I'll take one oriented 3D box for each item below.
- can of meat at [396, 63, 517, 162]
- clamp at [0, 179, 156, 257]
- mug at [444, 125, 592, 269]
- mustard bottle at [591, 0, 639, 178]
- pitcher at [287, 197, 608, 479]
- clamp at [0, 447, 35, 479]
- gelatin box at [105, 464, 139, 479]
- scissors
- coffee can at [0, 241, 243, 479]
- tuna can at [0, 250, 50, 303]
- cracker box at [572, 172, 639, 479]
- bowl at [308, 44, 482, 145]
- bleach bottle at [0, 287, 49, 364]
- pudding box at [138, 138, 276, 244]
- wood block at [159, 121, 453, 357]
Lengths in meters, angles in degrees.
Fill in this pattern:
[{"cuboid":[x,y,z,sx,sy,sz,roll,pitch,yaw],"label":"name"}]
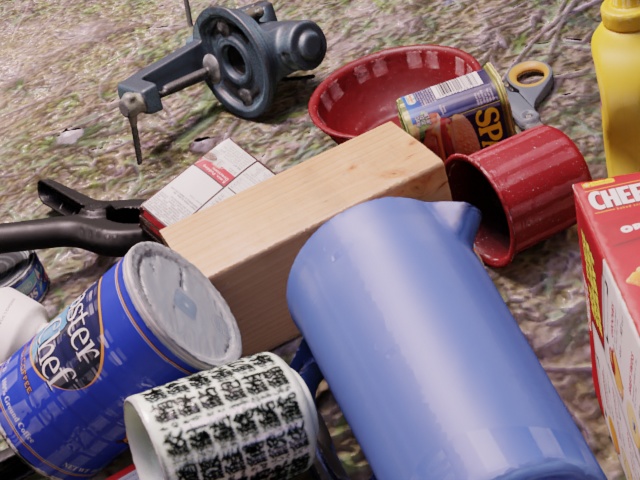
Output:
[{"cuboid":[0.115,-0.083,0.877,0.084,0.102,0.057,-19,35,3],"label":"can of meat"},{"cuboid":[-0.208,-0.011,0.949,0.210,0.036,0.164,8,24,20],"label":"clamp"},{"cuboid":[0.148,-0.035,0.819,0.081,0.093,0.117,-24,-1,-18],"label":"mug"},{"cuboid":[0.231,-0.104,0.771,0.058,0.191,0.096,6,41,30],"label":"mustard bottle"},{"cuboid":[0.065,0.098,0.645,0.145,0.149,0.243,-9,36,-13],"label":"pitcher"},{"cuboid":[-0.257,0.189,0.727,0.171,0.039,0.120,-14,30,11],"label":"clamp"},{"cuboid":[-0.088,0.170,0.684,0.073,0.030,0.089,-29,37,-16],"label":"gelatin box"},{"cuboid":[0.200,-0.118,0.959,0.096,0.016,0.202,-28,36,-13],"label":"scissors"},{"cuboid":[-0.137,0.083,0.715,0.140,0.102,0.103,-39,31,18],"label":"coffee can"},{"cuboid":[-0.286,0.039,0.947,0.086,0.034,0.086,-12,35,8],"label":"tuna can"},{"cuboid":[0.195,0.086,0.554,0.072,0.164,0.213,-11,36,6],"label":"cracker box"},{"cuboid":[0.073,-0.117,0.979,0.162,0.055,0.162,-12,35,9],"label":"bowl"},{"cuboid":[-0.325,0.078,0.868,0.251,0.068,0.102,6,53,12],"label":"bleach bottle"},{"cuboid":[-0.084,-0.025,0.909,0.090,0.039,0.113,39,60,14],"label":"pudding box"},{"cuboid":[-0.006,0.001,0.825,0.206,0.091,0.090,-27,36,-11],"label":"wood block"}]
